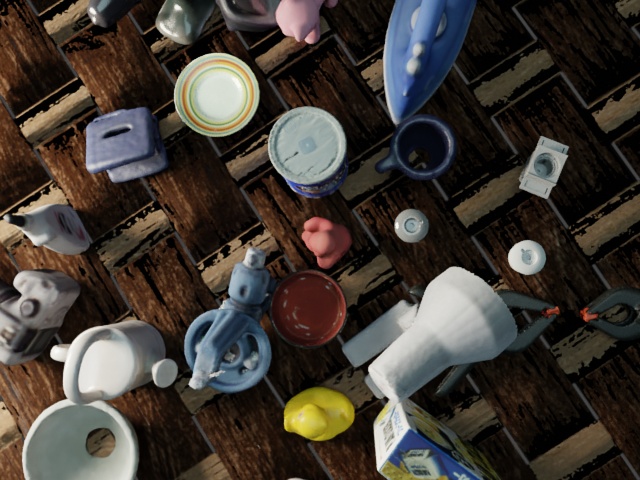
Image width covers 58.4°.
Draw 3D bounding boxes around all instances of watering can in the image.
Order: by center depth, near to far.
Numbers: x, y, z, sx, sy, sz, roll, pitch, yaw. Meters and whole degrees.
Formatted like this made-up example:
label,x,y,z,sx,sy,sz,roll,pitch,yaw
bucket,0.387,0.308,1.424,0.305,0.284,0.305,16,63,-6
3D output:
label,x,y,z,sx,sy,sz,roll,pitch,yaw
watering can,-0.283,0.165,0.783,0.173,0.194,0.101,-14,85,3

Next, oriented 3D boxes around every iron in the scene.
label,x,y,z,sx,sy,sz,roll,pitch,yaw
iron,0.153,-0.302,0.813,0.118,0.141,0.258,17,88,5

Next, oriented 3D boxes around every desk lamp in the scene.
label,x,y,z,sx,sy,sz,roll,pitch,yaw
desk lamp,0.135,0.135,0.750,0.203,0.213,0.118,-38,85,1

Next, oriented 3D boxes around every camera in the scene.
label,x,y,z,sx,sy,sz,roll,pitch,yaw
camera,-0.458,0.095,0.845,0.136,0.101,0.143,33,89,5

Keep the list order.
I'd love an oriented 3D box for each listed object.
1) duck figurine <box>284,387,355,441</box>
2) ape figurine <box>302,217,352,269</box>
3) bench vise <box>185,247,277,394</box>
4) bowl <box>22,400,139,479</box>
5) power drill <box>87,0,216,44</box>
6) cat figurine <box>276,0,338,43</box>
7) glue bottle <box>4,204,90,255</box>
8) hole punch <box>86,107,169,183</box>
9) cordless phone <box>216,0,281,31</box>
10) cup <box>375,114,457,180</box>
label,x,y,z,sx,sy,sz,roll,pitch,yaw
duck figurine,-0.003,0.254,0.815,0.104,0.086,0.077,-5,86,3
ape figurine,0.008,0.003,0.827,0.076,0.092,0.078,-2,86,4
bench vise,-0.128,0.113,0.764,0.121,0.220,0.207,-2,86,4
bowl,-0.335,0.308,0.837,0.167,0.075,0.167,0,86,4
power drill,-0.219,-0.364,0.805,0.075,0.208,0.230,27,88,5
cat figurine,-0.024,-0.346,0.838,0.067,0.118,0.128,22,88,5
glue bottle,-0.390,-0.020,0.812,0.037,0.173,0.078,-29,85,2
hole punch,-0.295,-0.147,0.855,0.108,0.091,0.101,-16,85,2
cordless phone,-0.117,-0.391,0.813,0.094,0.185,0.147,-15,85,3
cup,0.133,-0.119,0.826,0.117,0.095,0.092,-26,85,2
